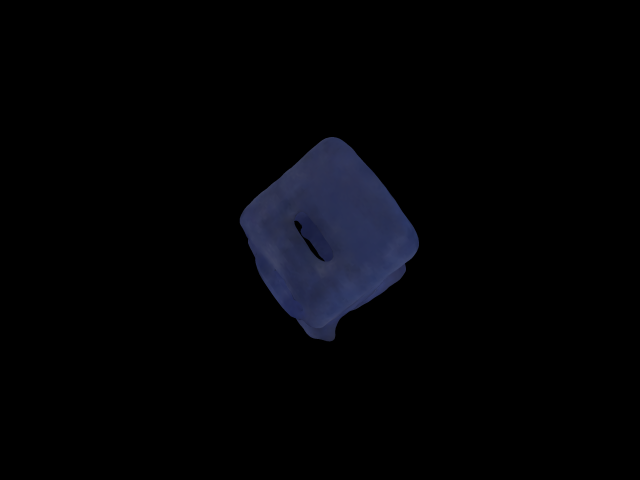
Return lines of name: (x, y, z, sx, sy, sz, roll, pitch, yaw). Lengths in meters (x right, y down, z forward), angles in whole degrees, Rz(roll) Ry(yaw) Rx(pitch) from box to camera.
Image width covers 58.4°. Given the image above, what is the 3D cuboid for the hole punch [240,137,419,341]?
hole punch: (0.004, 0.001, 0.400, 0.101, 0.091, 0.108, -33, 74, -11)
